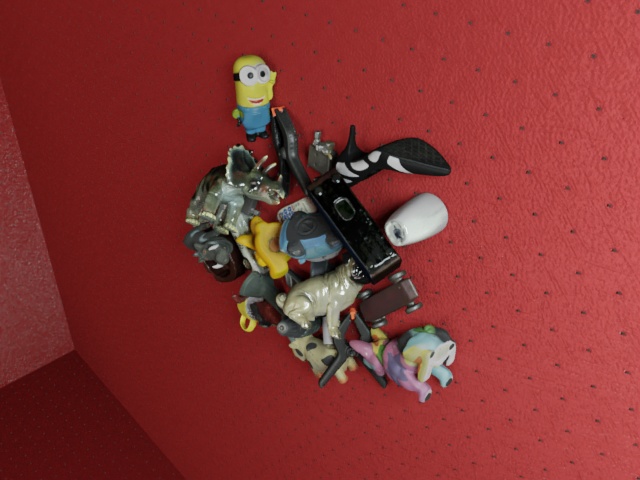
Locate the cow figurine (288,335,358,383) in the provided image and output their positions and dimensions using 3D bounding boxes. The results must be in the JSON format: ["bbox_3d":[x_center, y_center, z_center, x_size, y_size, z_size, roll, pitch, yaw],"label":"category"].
[{"bbox_3d":[-0.005,0.286,1.378,0.195,0.085,0.127,-2,117,51],"label":"cow figurine"}]

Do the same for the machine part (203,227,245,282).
[{"bbox_3d":[-0.285,0.040,1.562,0.180,0.056,0.179,24,128,35],"label":"machine part"}]

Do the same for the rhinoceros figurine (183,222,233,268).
[{"bbox_3d":[-0.297,0.013,1.433,0.191,0.112,0.073,23,125,44],"label":"rhinoceros figurine"}]

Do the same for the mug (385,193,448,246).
[{"bbox_3d":[0.160,-0.031,0.979,0.110,0.107,0.080,-14,100,49],"label":"mug"}]

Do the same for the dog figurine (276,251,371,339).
[{"bbox_3d":[0.014,0.089,1.145,0.121,0.172,0.190,-124,54,-71],"label":"dog figurine"}]

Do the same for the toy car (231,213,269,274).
[{"bbox_3d":[-0.187,-0.004,1.411,0.056,0.073,0.201,-21,96,55],"label":"toy car"}]

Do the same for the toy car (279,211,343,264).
[{"bbox_3d":[-0.002,-0.004,1.183,0.162,0.109,0.102,-10,142,18],"label":"toy car"}]

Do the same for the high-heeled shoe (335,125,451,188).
[{"bbox_3d":[0.125,-0.121,0.991,0.249,0.086,0.145,32,140,35],"label":"high-heeled shoe"}]

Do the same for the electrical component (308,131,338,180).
[{"bbox_3d":[0.004,-0.166,1.120,0.078,0.045,0.102,37,136,26],"label":"electrical component"}]

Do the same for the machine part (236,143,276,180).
[{"bbox_3d":[-0.167,-0.170,1.318,0.139,0.039,0.084,43,130,25],"label":"machine part"}]

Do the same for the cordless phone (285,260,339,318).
[{"bbox_3d":[-0.029,0.087,1.290,0.184,0.089,0.146,31,134,46],"label":"cordless phone"}]

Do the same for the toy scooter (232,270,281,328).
[{"bbox_3d":[-0.160,0.163,1.435,0.075,0.135,0.183,-23,96,50],"label":"toy scooter"}]

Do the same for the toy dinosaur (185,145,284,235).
[{"bbox_3d":[-0.235,-0.119,1.297,0.405,0.131,0.192,4,71,58],"label":"toy dinosaur"}]

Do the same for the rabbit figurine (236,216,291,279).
[{"bbox_3d":[-0.125,0.024,1.320,0.162,0.122,0.173,34,165,2],"label":"rabbit figurine"}]

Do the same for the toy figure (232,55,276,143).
[{"bbox_3d":[-0.151,-0.310,1.178,0.089,0.082,0.179,27,133,33],"label":"toy figure"}]

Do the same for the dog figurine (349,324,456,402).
[{"bbox_3d":[0.166,0.232,1.138,0.219,0.108,0.191,26,131,40],"label":"dog figurine"}]

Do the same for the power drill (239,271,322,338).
[{"bbox_3d":[-0.096,0.158,1.299,0.208,0.232,0.086,30,96,27],"label":"power drill"}]

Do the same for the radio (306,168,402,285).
[{"bbox_3d":[0.065,-0.026,1.043,0.229,0.073,0.131,53,179,10],"label":"radio"}]

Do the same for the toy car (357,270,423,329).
[{"bbox_3d":[0.148,0.126,1.133,0.202,0.053,0.089,-42,69,55],"label":"toy car"}]

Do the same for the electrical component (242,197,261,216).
[{"bbox_3d":[-0.182,-0.097,1.371,0.094,0.021,0.063,28,101,33],"label":"electrical component"}]
